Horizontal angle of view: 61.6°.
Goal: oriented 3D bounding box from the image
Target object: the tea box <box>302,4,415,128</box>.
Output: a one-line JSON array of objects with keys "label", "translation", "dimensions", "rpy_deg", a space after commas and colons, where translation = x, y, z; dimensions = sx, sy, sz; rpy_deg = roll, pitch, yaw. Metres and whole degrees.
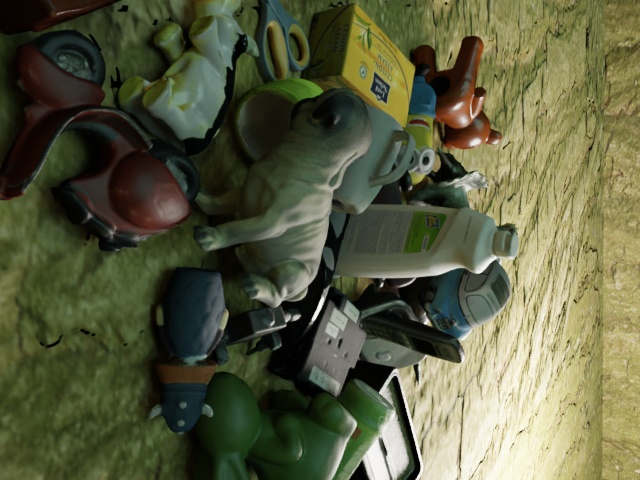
[{"label": "tea box", "translation": [0.057, -0.223, 0.722], "dimensions": [0.169, 0.068, 0.098], "rpy_deg": [19, 78, -53]}]

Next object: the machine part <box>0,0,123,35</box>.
[{"label": "machine part", "translation": [-0.199, -0.260, 0.366], "dimensions": [0.201, 0.087, 0.200], "rpy_deg": [-47, 128, -38]}]

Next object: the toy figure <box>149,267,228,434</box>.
[{"label": "toy figure", "translation": [-0.125, 0.104, 0.517], "dimensions": [0.058, 0.064, 0.154], "rpy_deg": [15, 81, -76]}]

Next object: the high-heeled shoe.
[{"label": "high-heeled shoe", "translation": [-0.001, -0.002, 0.673], "dimensions": [0.145, 0.086, 0.248], "rpy_deg": [-7, 108, -69]}]

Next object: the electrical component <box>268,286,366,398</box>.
[{"label": "electrical component", "translation": [0.003, 0.129, 0.693], "dimensions": [0.114, 0.058, 0.134], "rpy_deg": [50, 55, -46]}]

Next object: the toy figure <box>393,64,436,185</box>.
[{"label": "toy figure", "translation": [0.137, -0.173, 0.821], "dimensions": [0.089, 0.082, 0.180], "rpy_deg": [45, 46, -80]}]

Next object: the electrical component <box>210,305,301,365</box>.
[{"label": "electrical component", "translation": [-0.075, 0.103, 0.582], "dimensions": [0.102, 0.078, 0.045], "rpy_deg": [1, 70, -57]}]

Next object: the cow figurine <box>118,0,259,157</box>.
[{"label": "cow figurine", "translation": [-0.107, -0.160, 0.509], "dimensions": [0.098, 0.068, 0.167], "rpy_deg": [52, 57, -49]}]

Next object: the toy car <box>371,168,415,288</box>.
[{"label": "toy car", "translation": [0.101, -0.020, 0.793], "dimensions": [0.089, 0.053, 0.201], "rpy_deg": [-19, 114, -3]}]

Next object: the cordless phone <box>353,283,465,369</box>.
[{"label": "cordless phone", "translation": [0.132, 0.145, 0.754], "dimensions": [0.089, 0.184, 0.146], "rpy_deg": [-49, 130, -24]}]

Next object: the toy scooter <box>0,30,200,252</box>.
[{"label": "toy scooter", "translation": [-0.182, -0.054, 0.417], "dimensions": [0.183, 0.075, 0.135], "rpy_deg": [56, 51, -35]}]

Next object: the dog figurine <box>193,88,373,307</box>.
[{"label": "dog figurine", "translation": [-0.008, -0.035, 0.530], "dimensions": [0.172, 0.190, 0.121], "rpy_deg": [48, 13, -45]}]

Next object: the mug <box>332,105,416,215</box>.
[{"label": "mug", "translation": [0.048, -0.081, 0.588], "dimensions": [0.080, 0.110, 0.107], "rpy_deg": [40, 68, -52]}]

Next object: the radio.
[{"label": "radio", "translation": [0.078, 0.304, 0.794], "dimensions": [0.131, 0.073, 0.229], "rpy_deg": [-44, 126, -42]}]

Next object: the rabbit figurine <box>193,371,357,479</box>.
[{"label": "rabbit figurine", "translation": [-0.075, 0.214, 0.581], "dimensions": [0.170, 0.121, 0.159], "rpy_deg": [40, 68, -27]}]

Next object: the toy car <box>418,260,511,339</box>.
[{"label": "toy car", "translation": [0.219, 0.070, 0.777], "dimensions": [0.162, 0.103, 0.109], "rpy_deg": [-49, 116, -40]}]

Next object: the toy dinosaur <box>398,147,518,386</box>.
[{"label": "toy dinosaur", "translation": [0.194, 0.035, 0.895], "dimensions": [0.192, 0.131, 0.404], "rpy_deg": [27, 80, -25]}]

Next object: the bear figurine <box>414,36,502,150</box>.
[{"label": "bear figurine", "translation": [0.243, -0.239, 0.926], "dimensions": [0.195, 0.120, 0.132], "rpy_deg": [20, 74, -54]}]
